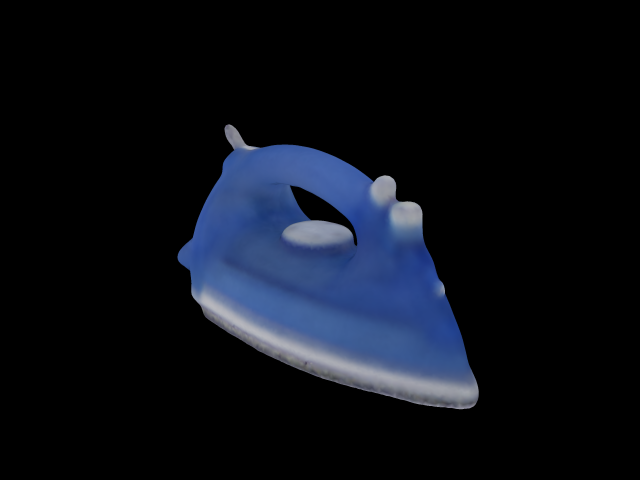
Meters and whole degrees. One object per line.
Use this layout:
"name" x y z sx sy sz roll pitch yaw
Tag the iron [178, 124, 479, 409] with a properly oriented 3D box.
"iron" 0.004 0.001 0.400 0.119 0.141 0.257 -17 26 -41
